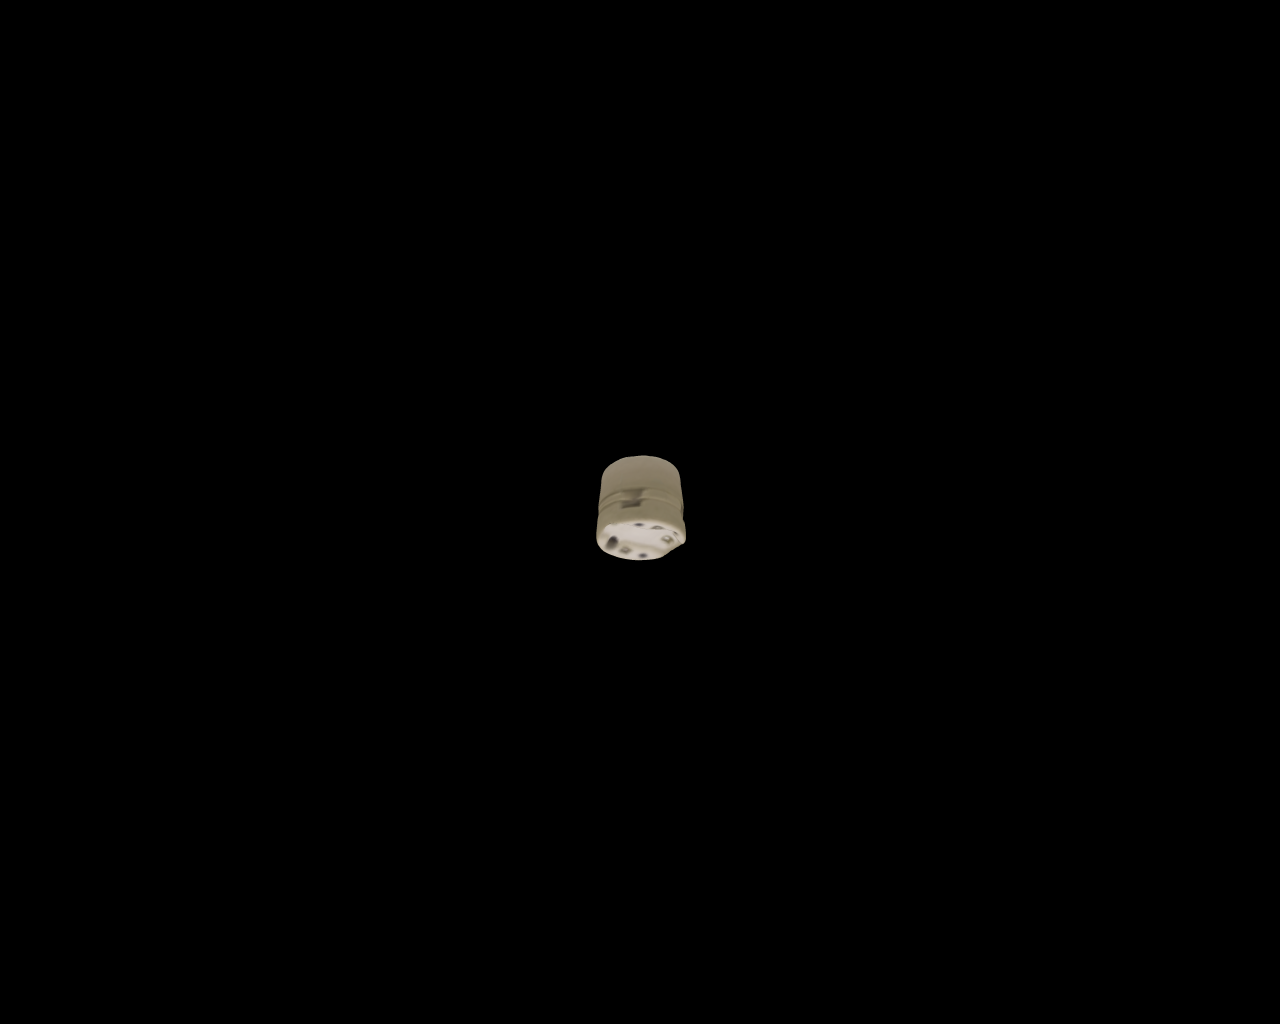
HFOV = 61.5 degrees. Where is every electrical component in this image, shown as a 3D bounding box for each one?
[{"bbox_3d":[0.001,-0.003,0.650,0.055,0.047,0.055,0,-30,0],"label":"electrical component"}]
